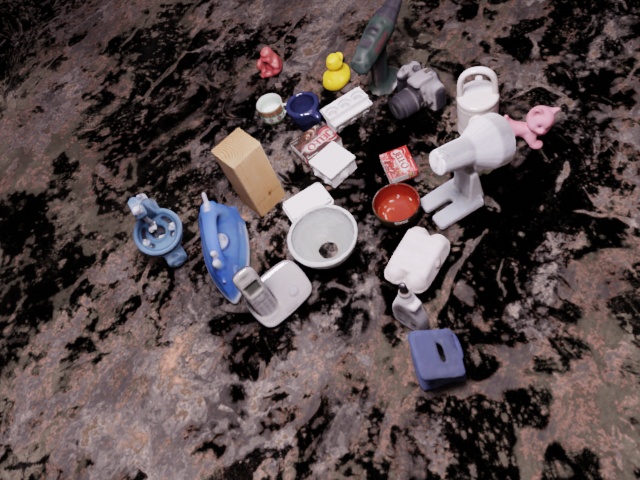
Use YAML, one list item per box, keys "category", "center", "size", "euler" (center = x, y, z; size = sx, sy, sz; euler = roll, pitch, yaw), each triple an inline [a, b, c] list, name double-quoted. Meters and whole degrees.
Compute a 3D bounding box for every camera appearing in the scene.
- category: "camera"
  center: [0.239, -0.390, 1.498]
  size: [0.137, 0.101, 0.142]
  euler: [-35, 56, -7]

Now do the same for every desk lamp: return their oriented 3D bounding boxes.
- category: "desk lamp"
  center: [0.320, -0.155, 1.262]
  size: [0.203, 0.214, 0.117]
  euler: [-33, 56, -6]

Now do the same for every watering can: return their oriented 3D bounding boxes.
- category: "watering can"
  center: [0.378, -0.329, 1.365]
  size: [0.101, 0.194, 0.172]
  euler: [-18, 56, 5]

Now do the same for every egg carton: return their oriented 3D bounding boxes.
- category: "egg carton"
  center: [0.215, 0.044, 1.255]
  size: [0.107, 0.069, 0.150]
  euler: [22, 67, 26]

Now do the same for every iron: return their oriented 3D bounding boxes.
- category: "iron"
  center: [-0.238, 0.013, 1.356]
  size: [0.118, 0.142, 0.258]
  euler: [-18, 56, 4]

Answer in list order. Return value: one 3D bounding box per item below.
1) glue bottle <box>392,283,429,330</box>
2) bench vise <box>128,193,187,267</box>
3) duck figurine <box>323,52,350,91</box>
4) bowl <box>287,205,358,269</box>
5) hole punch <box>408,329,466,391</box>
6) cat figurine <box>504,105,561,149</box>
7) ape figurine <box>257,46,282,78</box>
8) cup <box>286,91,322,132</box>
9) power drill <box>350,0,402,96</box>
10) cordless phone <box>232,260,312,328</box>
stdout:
- category: "glue bottle"
  center: [0.177, 0.129, 1.150]
  size: [0.078, 0.173, 0.037]
  euler: [32, 72, 30]
- category: "bench vise"
  center: [-0.425, -0.047, 1.398]
  size: [0.206, 0.220, 0.121]
  euler: [33, 72, 30]
- category: "duck figurine"
  center: [0.041, -0.484, 1.621]
  size: [0.077, 0.086, 0.105]
  euler: [16, 65, 24]
- category: "bowl"
  center: [0.012, 0.005, 1.332]
  size: [0.167, 0.075, 0.167]
  euler: [-7, 58, 11]
- category: "hole punch"
  center: [0.230, 0.227, 1.124]
  size: [0.101, 0.091, 0.108]
  euler: [-17, 56, 5]
- category: "cat figurine"
  center: [0.494, -0.276, 1.347]
  size: [0.127, 0.118, 0.067]
  euler: [5, 61, 19]
- category: "ape figurine"
  center: [-0.152, -0.534, 1.701]
  size: [0.076, 0.092, 0.077]
  euler: [-45, 58, -13]
- category: "cup"
  center: [-0.029, -0.331, 1.540]
  size: [0.092, 0.095, 0.117]
  euler: [-42, 58, -12]
- category: "power drill"
  center: [0.164, -0.501, 1.523]
  size: [0.075, 0.209, 0.230]
  euler: [22, 67, 26]
- category: "cordless phone"
  center: [-0.107, 0.094, 1.243]
  size: [0.148, 0.185, 0.094]
  euler: [-44, 58, -13]
